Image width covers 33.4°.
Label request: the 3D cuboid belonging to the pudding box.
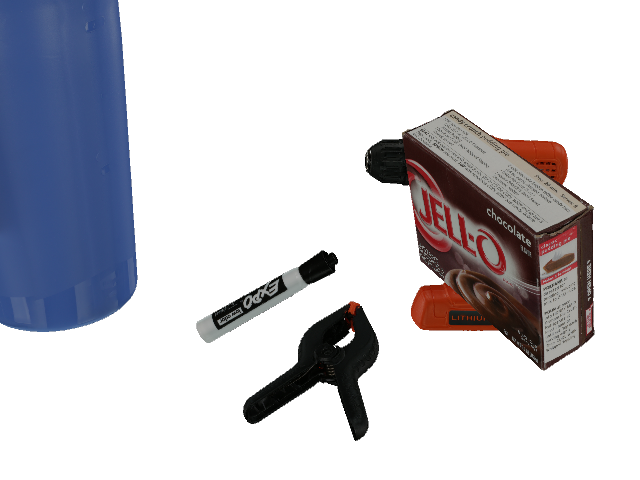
[{"bbox_3d":[0.090,-0.003,0.543,0.039,0.090,0.114,-29,42,-18],"label":"pudding box"}]

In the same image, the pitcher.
[{"bbox_3d":[-0.193,-0.062,0.692,0.149,0.243,0.145,-5,27,-6],"label":"pitcher"}]

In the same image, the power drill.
[{"bbox_3d":[0.129,-0.008,0.993,0.184,0.188,0.057,2,25,-2],"label":"power drill"}]

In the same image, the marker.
[{"bbox_3d":[-0.040,0.042,0.804,0.121,0.020,0.020,-30,-8,14],"label":"marker"}]

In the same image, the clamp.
[{"bbox_3d":[0.016,0.125,1.017,0.120,0.039,0.171,16,46,24],"label":"clamp"}]
